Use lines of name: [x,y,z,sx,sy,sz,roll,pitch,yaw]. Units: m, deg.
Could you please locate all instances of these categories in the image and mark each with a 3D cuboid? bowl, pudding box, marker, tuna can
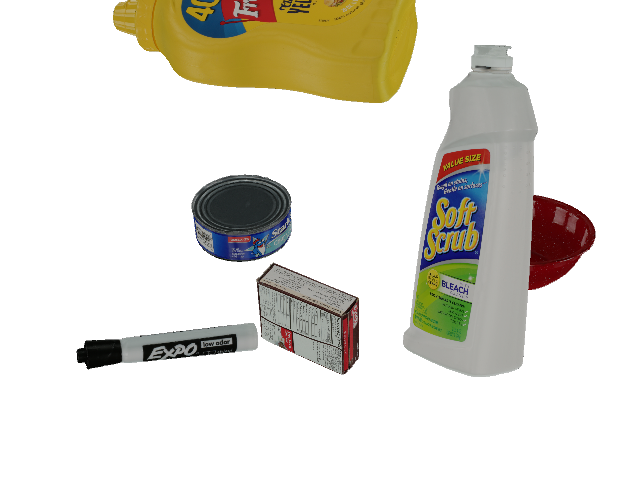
bowl: [0.212,0.007,1.152,0.162,0.055,0.162,-1,30,0]
pudding box: [-0.013,0.084,1.150,0.114,0.090,0.039,20,44,24]
marker: [-0.102,0.071,0.717,0.121,0.020,0.020,-5,1,-18]
tuna can: [-0.067,-0.019,0.924,0.086,0.034,0.086,-1,38,1]

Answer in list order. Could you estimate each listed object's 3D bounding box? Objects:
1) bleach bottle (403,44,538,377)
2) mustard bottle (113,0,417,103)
bleach bottle: [0.120,-0.026,0.838,0.067,0.251,0.103,-7,15,-34]
mustard bottle: [-0.040,-0.133,0.672,0.192,0.058,0.096,8,46,15]
